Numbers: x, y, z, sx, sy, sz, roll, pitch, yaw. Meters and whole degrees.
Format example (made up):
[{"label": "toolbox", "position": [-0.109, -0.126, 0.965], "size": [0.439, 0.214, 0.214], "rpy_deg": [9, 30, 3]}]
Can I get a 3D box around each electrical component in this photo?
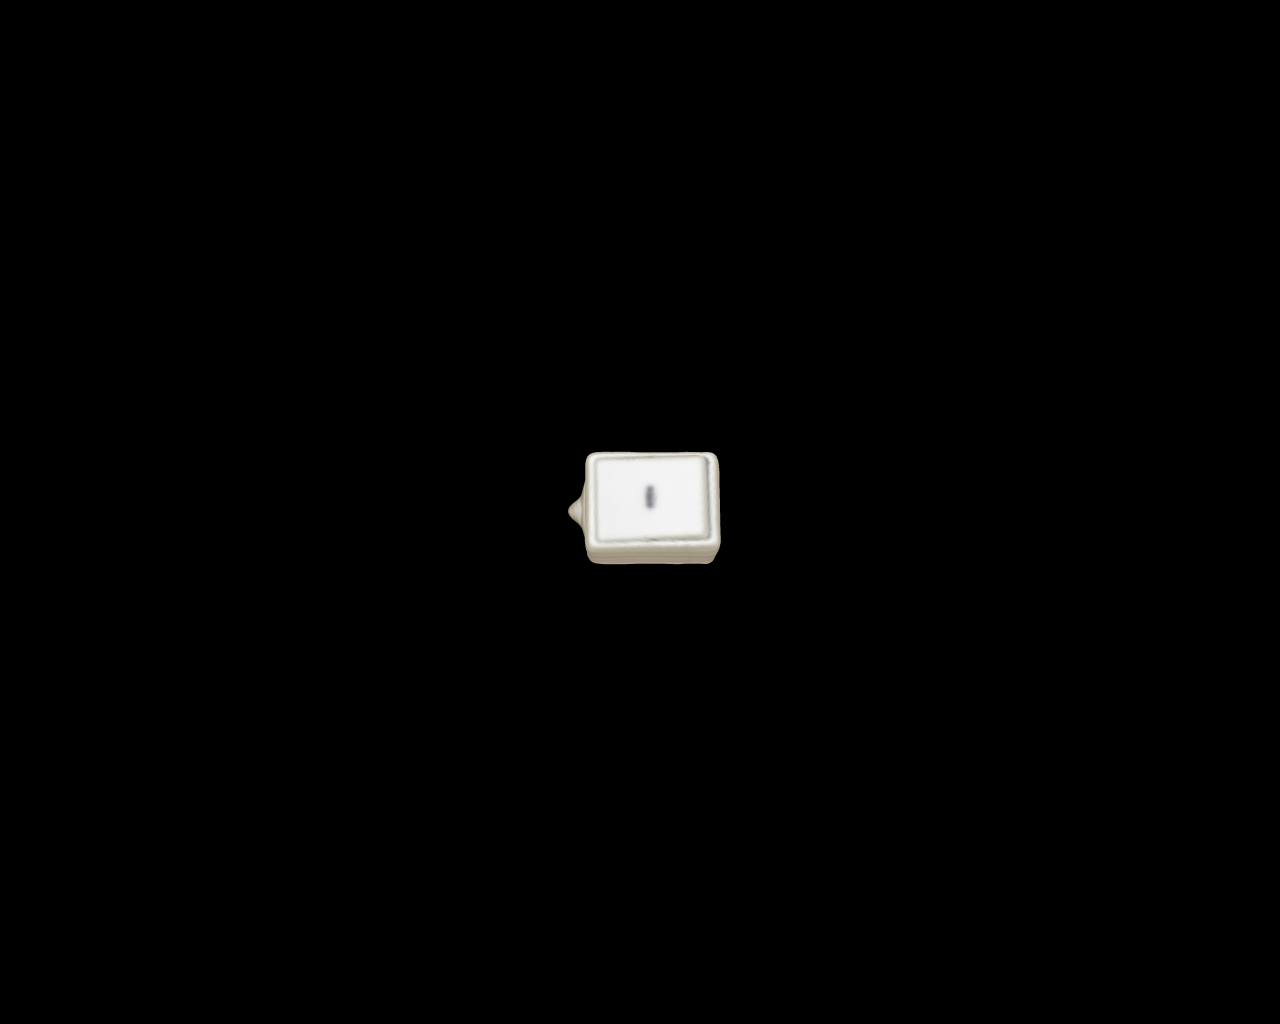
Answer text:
[{"label": "electrical component", "position": [0.001, -0.003, 0.650], "size": [0.096, 0.062, 0.061], "rpy_deg": [0, -13, 0]}]
